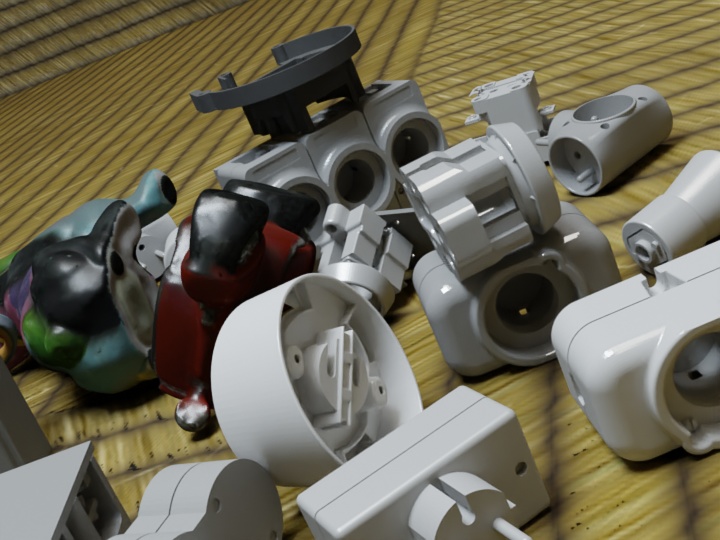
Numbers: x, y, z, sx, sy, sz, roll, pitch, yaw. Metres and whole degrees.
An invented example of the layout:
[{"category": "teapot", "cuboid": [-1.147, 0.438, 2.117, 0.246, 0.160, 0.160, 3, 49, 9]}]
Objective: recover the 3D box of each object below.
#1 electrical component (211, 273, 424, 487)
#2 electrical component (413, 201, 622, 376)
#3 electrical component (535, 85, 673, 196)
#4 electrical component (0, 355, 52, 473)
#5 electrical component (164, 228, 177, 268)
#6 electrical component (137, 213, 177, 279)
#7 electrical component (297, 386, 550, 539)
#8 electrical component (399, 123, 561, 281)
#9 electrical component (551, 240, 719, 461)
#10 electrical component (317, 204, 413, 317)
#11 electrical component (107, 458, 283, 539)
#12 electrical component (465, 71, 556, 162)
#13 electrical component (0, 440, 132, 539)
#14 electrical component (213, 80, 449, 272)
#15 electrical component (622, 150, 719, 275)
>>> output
[{"category": "electrical component", "cuboid": [-0.017, 0.051, 0.485, 0.064, 0.099, 0.099, -16, 21, 36]}, {"category": "electrical component", "cuboid": [0.080, 0.011, 0.539, 0.095, 0.053, 0.059, -22, 21, 2]}, {"category": "electrical component", "cuboid": [0.152, -0.088, 0.714, 0.077, 0.044, 0.079, -35, 28, -29]}, {"category": "electrical component", "cuboid": [-0.251, 0.091, 0.613, 0.109, 0.108, 0.056, -21, 18, 5]}, {"category": "electrical component", "cuboid": [-0.134, -0.017, 0.850, 0.040, 0.040, 0.078, -23, 20, 0]}, {"category": "electrical component", "cuboid": [-0.181, -0.012, 0.885, 0.077, 0.043, 0.079, -31, 22, -21]}, {"category": "electrical component", "cuboid": [0.034, 0.092, 0.397, 0.083, 0.047, 0.076, -31, 23, -19]}, {"category": "electrical component", "cuboid": [0.058, -0.035, 0.511, 0.057, 0.058, 0.078, -27, 21, -1]}, {"category": "electrical component", "cuboid": [0.133, 0.032, 0.429, 0.095, 0.053, 0.059, -23, 21, 1]}, {"category": "electrical component", "cuboid": [0.000, 0.000, 0.644, 0.048, 0.066, 0.055, -28, 35, 39]}, {"category": "electrical component", "cuboid": [-0.064, 0.126, 0.410, 0.074, 0.052, 0.138, -11, 25, 31]}, {"category": "electrical component", "cuboid": [0.112, -0.107, 0.780, 0.081, 0.063, 0.042, -13, 24, 24]}, {"category": "electrical component", "cuboid": [-0.197, 0.156, 0.465, 0.186, 0.060, 0.105, -21, 21, 7]}, {"category": "electrical component", "cuboid": [-0.014, -0.065, 0.771, 0.150, 0.089, 0.062, -32, 22, -22]}, {"category": "electrical component", "cuboid": [0.169, -0.027, 0.558, 0.065, 0.044, 0.044, -37, 24, -19]}]
